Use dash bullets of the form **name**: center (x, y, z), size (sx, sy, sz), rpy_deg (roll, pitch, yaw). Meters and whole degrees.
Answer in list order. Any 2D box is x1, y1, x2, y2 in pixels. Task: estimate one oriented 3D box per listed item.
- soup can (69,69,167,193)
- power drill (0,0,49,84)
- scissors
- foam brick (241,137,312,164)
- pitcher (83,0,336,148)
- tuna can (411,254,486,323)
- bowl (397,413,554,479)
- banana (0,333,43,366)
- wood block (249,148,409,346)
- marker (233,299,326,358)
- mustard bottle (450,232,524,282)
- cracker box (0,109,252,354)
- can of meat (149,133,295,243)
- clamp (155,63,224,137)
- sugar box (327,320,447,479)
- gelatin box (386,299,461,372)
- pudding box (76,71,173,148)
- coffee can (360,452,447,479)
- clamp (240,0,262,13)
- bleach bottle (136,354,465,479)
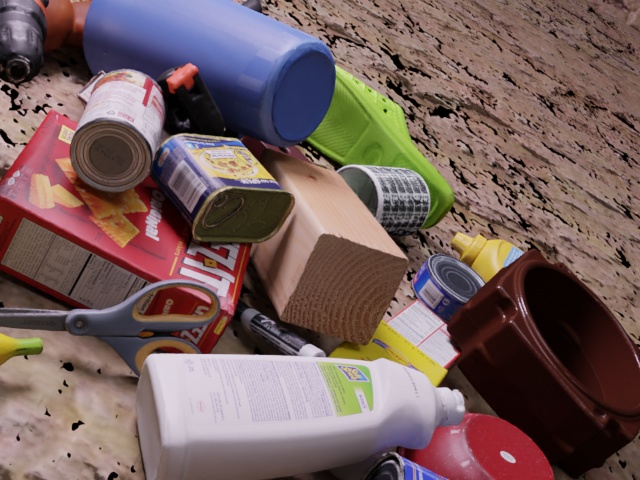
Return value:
- **soup can**: center (-0.166, -0.092, 0.889), size (0.068, 0.069, 0.102), rpy_deg (25, 28, -15)
- **power drill**: center (-0.272, -0.127, 0.865), size (0.057, 0.188, 0.184), rpy_deg (18, 31, -28)
- **scissors**: center (-0.172, 0.080, 0.810), size (0.201, 0.096, 0.016), rpy_deg (-11, 14, -14)
- **foam brick**: center (-0.050, -0.079, 1.154), size (0.078, 0.051, 0.052), rpy_deg (47, 31, 24)
- **pitcher**: center (-0.106, -0.170, 1.056), size (0.243, 0.145, 0.149), rpy_deg (26, -2, 31)
- **tuna can**: center (0.144, 0.055, 1.163), size (0.086, 0.034, 0.086), rpy_deg (25, 30, -15)
- **bowl**: center (0.148, 0.203, 0.918), size (0.162, 0.055, 0.162), rpy_deg (24, 30, -15)
- **banana**: center (-0.293, 0.038, 0.750), size (0.198, 0.037, 0.069), rpy_deg (36, 19, 5)
- **wood block**: center (-0.006, 0.001, 0.988), size (0.090, 0.090, 0.206), rpy_deg (18, 18, -24)
- **marker**: center (-0.042, 0.078, 0.915), size (0.020, 0.020, 0.121), rpy_deg (-1, 22, -46)
- **mustard bottle**: center (0.233, 0.053, 1.229), size (0.191, 0.058, 0.096), rpy_deg (36, 33, 4)
- **cracker box**: center (-0.167, -0.007, 0.906), size (0.213, 0.072, 0.164), rpy_deg (28, 29, -11)
- **can of meat**: center (-0.086, -0.046, 0.918), size (0.101, 0.057, 0.084), rpy_deg (1, 39, -49)
- **clamp**: center (-0.124, -0.112, 0.988), size (0.120, 0.171, 0.039), rpy_deg (34, 67, 23)
- **sugar box**: center (0.039, 0.135, 0.923), size (0.093, 0.048, 0.176), rpy_deg (37, 27, 8)
- **gelatin box**: center (0.099, 0.103, 1.049), size (0.073, 0.030, 0.089), rpy_deg (40, 28, 14)
- **pudding box**: center (-0.175, -0.098, 1.023), size (0.113, 0.039, 0.090), rpy_deg (40, -15, 16)
- **coffee can**: center (0.092, 0.229, 0.771), size (0.140, 0.103, 0.102), rpy_deg (27, 29, -10)
- **clamp**: center (-0.165, -0.231, 1.260), size (0.164, 0.036, 0.210), rpy_deg (3, 42, 8)
- **bleach bottle**: center (-0.005, 0.134, 0.797), size (0.250, 0.068, 0.102), rpy_deg (3, 41, -21)
